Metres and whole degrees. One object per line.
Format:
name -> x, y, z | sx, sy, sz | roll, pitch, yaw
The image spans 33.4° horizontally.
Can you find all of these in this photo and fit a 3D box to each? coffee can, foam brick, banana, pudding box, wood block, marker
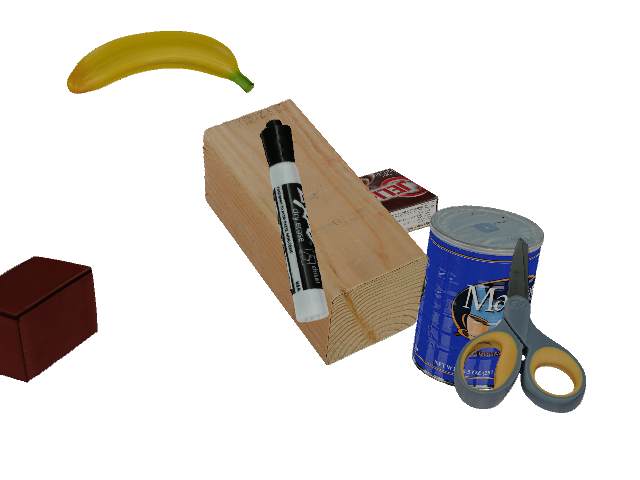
coffee can -> 0.143, 0.051, 0.984 | 0.103, 0.140, 0.103 | 5, 23, -2
foam brick -> -0.199, 0.052, 0.735 | 0.053, 0.051, 0.078 | 11, 28, 27
banana -> -0.162, -0.179, 1.061 | 0.197, 0.070, 0.037 | -7, -39, -30
pudding box -> 0.056, -0.035, 1.142 | 0.113, 0.039, 0.090 | -19, 31, -25
wood block -> -0.010, -0.011, 0.886 | 0.090, 0.206, 0.091 | -23, -36, -22
marker -> -0.016, -0.013, 0.620 | 0.020, 0.121, 0.020 | -11, -14, -3

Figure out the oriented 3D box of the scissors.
scissors -> 0.158, 0.060, 0.768 | 0.096, 0.016, 0.201 | 18, 37, 21
